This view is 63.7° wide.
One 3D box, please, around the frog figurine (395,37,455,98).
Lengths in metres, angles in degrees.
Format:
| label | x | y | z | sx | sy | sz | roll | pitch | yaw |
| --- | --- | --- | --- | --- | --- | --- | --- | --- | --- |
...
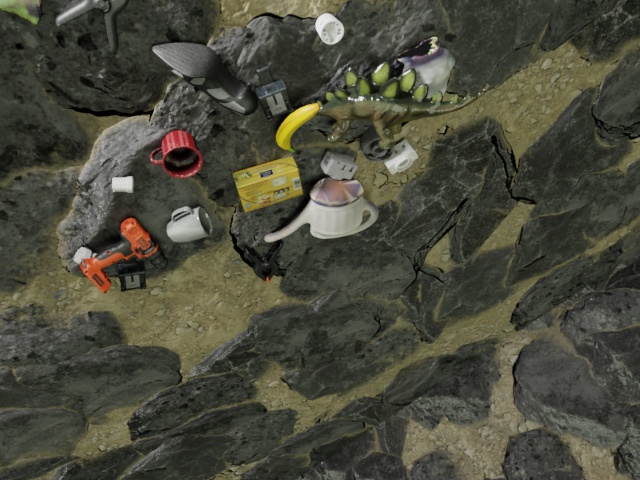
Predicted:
| label | x | y | z | sx | sy | sz | roll | pitch | yaw |
| --- | --- | --- | --- | --- | --- | --- | --- | --- | --- |
| frog figurine | 0.279 | -0.409 | 1.293 | 0.138 | 0.124 | 0.156 | -41 | 126 | -11 |

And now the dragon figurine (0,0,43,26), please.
| label | x | y | z | sx | sy | sz | roll | pitch | yaw |
| --- | --- | --- | --- | --- | --- | --- | --- | --- | --- |
| dragon figurine | -0.608 | -0.402 | 0.880 | 0.244 | 0.124 | 0.401 | -14 | 128 | -23 |

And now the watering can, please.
| label | x | y | z | sx | sy | sz | roll | pitch | yaw |
| --- | --- | --- | --- | --- | --- | --- | --- | --- | --- |
| watering can | 0.005 | -0.076 | 1.501 | 0.348 | 0.106 | 0.219 | -8 | 140 | -7 |
